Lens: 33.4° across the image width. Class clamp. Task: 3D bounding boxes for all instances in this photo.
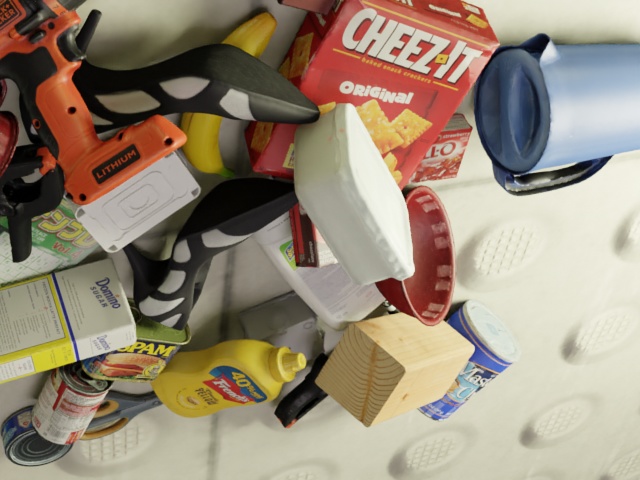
[{"bbox_3d":[-0.001,0.185,1.389,0.210,0.036,0.164,-46,163,30],"label":"clamp"},{"bbox_3d":[-0.281,-0.033,0.981,0.172,0.039,0.120,-24,144,33],"label":"clamp"}]

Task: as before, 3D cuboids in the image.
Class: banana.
[{"bbox_3d":[-0.095,-0.132,1.013,0.069,0.037,0.198,-21,147,-37],"label":"banana"}]

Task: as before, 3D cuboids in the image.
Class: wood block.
[{"bbox_3d":[0.097,0.152,1.311,0.205,0.090,0.091,-4,128,-60],"label":"wood block"}]

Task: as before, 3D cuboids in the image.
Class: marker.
[{"bbox_3d":[0.079,0.069,1.345,0.020,0.020,0.121,-30,142,6],"label":"marker"}]

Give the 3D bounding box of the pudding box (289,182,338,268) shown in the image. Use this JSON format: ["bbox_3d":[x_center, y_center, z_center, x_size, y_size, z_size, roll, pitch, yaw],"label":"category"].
[{"bbox_3d":[0.017,-0.025,1.125,0.113,0.039,0.090,-16,103,-49],"label":"pudding box"}]

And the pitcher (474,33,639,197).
[{"bbox_3d":[0.294,-0.139,1.139,0.242,0.145,0.149,-8,172,-24],"label":"pitcher"}]

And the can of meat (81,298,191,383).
[{"bbox_3d":[-0.213,0.116,1.214,0.101,0.057,0.084,12,131,-36],"label":"can of meat"}]

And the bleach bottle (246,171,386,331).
[{"bbox_3d":[-0.008,0.001,1.187,0.102,0.068,0.250,-39,137,-3],"label":"bleach bottle"}]

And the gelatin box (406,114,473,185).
[{"bbox_3d":[0.115,-0.097,1.164,0.089,0.030,0.073,-9,138,-20],"label":"gelatin box"}]

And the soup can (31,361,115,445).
[{"bbox_3d":[-0.288,0.183,1.239,0.068,0.068,0.102,7,132,-34],"label":"soup can"}]

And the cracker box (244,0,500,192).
[{"bbox_3d":[0.046,-0.143,1.026,0.164,0.072,0.214,13,129,-26],"label":"cracker box"}]

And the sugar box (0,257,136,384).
[{"bbox_3d":[-0.284,0.085,1.088,0.176,0.093,0.048,-14,145,-17],"label":"sugar box"}]

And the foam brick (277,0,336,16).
[{"bbox_3d":[-0.005,-0.242,0.917,0.051,0.053,0.078,7,131,-34],"label":"foam brick"}]

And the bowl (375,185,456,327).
[{"bbox_3d":[0.101,0.020,1.224,0.055,0.162,0.162,-5,151,29],"label":"bowl"}]

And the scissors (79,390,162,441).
[{"bbox_3d":[-0.220,0.194,1.330,0.202,0.016,0.096,-26,142,1],"label":"scissors"}]

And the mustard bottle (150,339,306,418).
[{"bbox_3d":[-0.101,0.160,1.262,0.192,0.058,0.096,-16,130,28],"label":"mustard bottle"}]

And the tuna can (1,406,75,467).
[{"bbox_3d":[-0.343,0.239,1.301,0.086,0.034,0.086,-15,140,-13],"label":"tuna can"}]

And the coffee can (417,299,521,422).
[{"bbox_3d":[0.185,0.163,1.441,0.102,0.103,0.140,22,122,-43],"label":"coffee can"}]

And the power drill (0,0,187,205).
[{"bbox_3d":[-0.189,-0.137,0.858,0.184,0.187,0.057,-33,-175,12],"label":"power drill"}]

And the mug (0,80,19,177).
[{"bbox_3d":[-0.310,-0.099,0.901,0.081,0.093,0.117,35,82,-42],"label":"mug"}]
